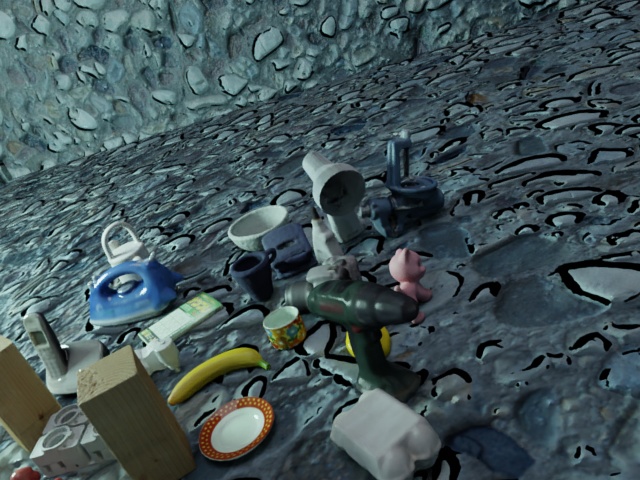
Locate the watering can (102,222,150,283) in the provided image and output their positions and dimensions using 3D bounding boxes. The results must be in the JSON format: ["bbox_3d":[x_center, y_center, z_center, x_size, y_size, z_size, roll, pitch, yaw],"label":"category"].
[{"bbox_3d":[-0.503,0.042,1.492,0.172,0.194,0.101,-3,32,31],"label":"watering can"}]

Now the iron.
[{"bbox_3d":[-0.473,0.118,1.389,0.258,0.142,0.118,-17,27,7],"label":"iron"}]

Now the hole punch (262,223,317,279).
[{"bbox_3d":[-0.071,0.023,1.339,0.108,0.091,0.101,-23,27,-5],"label":"hole punch"}]

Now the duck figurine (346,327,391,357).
[{"bbox_3d":[0.075,0.153,1.000,0.077,0.086,0.104,-25,27,-8],"label":"duck figurine"}]

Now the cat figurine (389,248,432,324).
[{"bbox_3d":[0.158,0.073,1.055,0.067,0.118,0.128,-7,30,26],"label":"cat figurine"}]

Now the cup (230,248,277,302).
[{"bbox_3d":[-0.132,0.080,1.272,0.118,0.095,0.091,-38,31,-30],"label":"cup"}]

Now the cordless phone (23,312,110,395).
[{"bbox_3d":[-0.521,0.225,1.174,0.147,0.185,0.094,-12,28,17],"label":"cordless phone"}]

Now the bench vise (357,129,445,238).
[{"bbox_3d":[0.178,-0.125,1.295,0.208,0.220,0.121,-36,31,-28],"label":"bench vise"}]

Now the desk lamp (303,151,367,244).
[{"bbox_3d":[0.032,-0.100,1.360,0.118,0.214,0.202,-27,27,-12],"label":"desk lamp"}]

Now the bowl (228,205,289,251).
[{"bbox_3d":[-0.150,-0.019,1.491,0.167,0.075,0.167,-16,27,9],"label":"bowl"}]

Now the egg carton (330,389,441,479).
[{"bbox_3d":[0.089,0.272,0.786,0.107,0.069,0.149,-34,30,-24],"label":"egg carton"}]

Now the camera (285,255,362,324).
[{"bbox_3d":[0.003,0.092,1.147,0.136,0.101,0.143,-9,29,22],"label":"camera"}]

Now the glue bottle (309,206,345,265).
[{"bbox_3d":[0.011,0.004,1.224,0.037,0.173,0.077,-36,30,-27],"label":"glue bottle"}]

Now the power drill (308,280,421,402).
[{"bbox_3d":[0.081,0.147,0.870,0.076,0.209,0.228,-37,31,-29],"label":"power drill"}]

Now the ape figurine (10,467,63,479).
[{"bbox_3d":[-0.453,0.398,0.908,0.077,0.092,0.076,-8,29,24],"label":"ape figurine"}]
